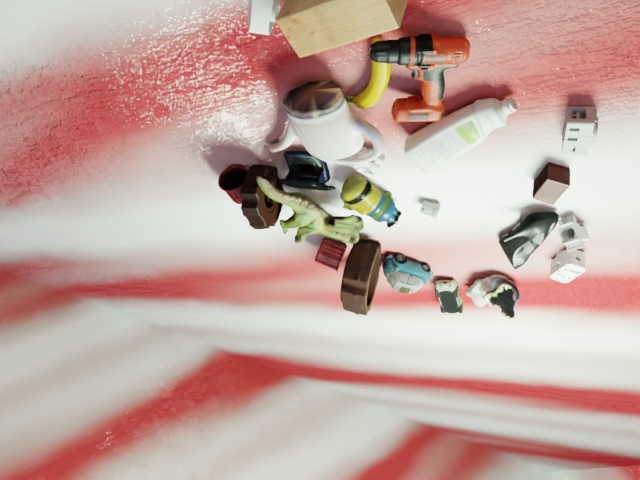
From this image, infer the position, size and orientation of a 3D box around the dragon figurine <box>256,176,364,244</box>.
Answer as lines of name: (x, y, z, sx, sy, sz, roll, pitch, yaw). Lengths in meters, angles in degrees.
dragon figurine: (0.004, -0.071, 1.420, 0.243, 0.124, 0.404, 4, 163, 21)

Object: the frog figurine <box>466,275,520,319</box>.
frog figurine: (0.531, 0.160, 1.591, 0.137, 0.122, 0.160, 15, -174, -11)

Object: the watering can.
watering can: (-0.021, -0.257, 1.185, 0.348, 0.106, 0.220, 10, 149, 33)
